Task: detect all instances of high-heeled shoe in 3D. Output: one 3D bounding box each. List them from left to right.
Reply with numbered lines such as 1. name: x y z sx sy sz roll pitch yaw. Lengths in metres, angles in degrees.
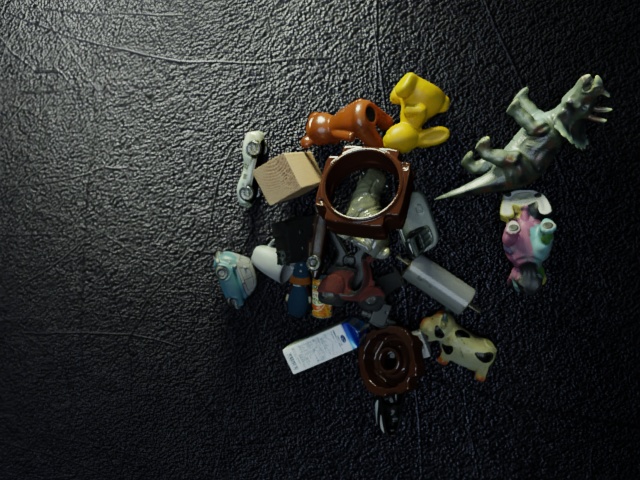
1. high-heeled shoe: 0.181 0.362 1.352 0.086 0.145 0.248 4 107 0

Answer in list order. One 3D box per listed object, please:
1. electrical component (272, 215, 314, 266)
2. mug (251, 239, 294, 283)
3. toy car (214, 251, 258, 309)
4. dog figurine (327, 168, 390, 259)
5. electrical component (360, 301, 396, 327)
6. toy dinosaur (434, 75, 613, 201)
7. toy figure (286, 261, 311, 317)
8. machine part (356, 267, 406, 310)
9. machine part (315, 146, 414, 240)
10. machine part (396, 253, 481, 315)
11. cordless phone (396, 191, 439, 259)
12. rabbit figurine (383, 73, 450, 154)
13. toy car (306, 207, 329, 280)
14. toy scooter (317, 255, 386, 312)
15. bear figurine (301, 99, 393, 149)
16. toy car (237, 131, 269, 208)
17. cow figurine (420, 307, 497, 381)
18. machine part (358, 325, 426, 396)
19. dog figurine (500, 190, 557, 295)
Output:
1. electrical component: -0.052 -0.003 1.364 0.058 0.134 0.114 3 106 48
2. mug: -0.124 0.046 1.419 0.107 0.081 0.109 22 111 20
3. toy car: -0.220 0.098 1.446 0.103 0.109 0.161 -19 104 1
4. dog figurine: 0.133 -0.067 1.285 0.172 0.121 0.190 33 90 14
5. electrical component: 0.152 0.182 1.352 0.094 0.021 0.063 20 92 -2
6. toy dinosaur: 0.454 -0.194 1.196 0.192 0.131 0.404 40 114 6
7. toy figure: -0.056 0.125 1.424 0.064 0.058 0.154 1 99 -28
8. machine part: 0.152 0.127 1.368 0.139 0.039 0.084 -34 112 15
9. machine part: 0.102 -0.110 1.216 0.201 0.087 0.201 9 71 19
10. machine part: 0.289 0.105 1.312 0.243 0.079 0.079 35 107 6
11. cordless phone: 0.210 -0.031 1.254 0.089 0.184 0.146 -17 95 22
12. rabbit figurine: 0.215 -0.272 1.244 0.162 0.122 0.173 30 87 -14
13. toy car: -0.003 -0.004 1.322 0.053 0.089 0.202 9 83 9
14. toy scooter: 0.080 0.101 1.329 0.184 0.075 0.135 4 78 29
15. bear figurine: 0.058 -0.262 1.303 0.196 0.120 0.131 -13 142 42
16. toy car: -0.178 -0.181 1.394 0.056 0.073 0.201 13 103 9
17. cow figurine: 0.338 0.246 1.322 0.195 0.085 0.127 24 112 13
18. machine part: 0.176 0.296 1.318 0.179 0.056 0.179 -13 69 38
19. dog figurine: 0.474 0.017 1.237 0.109 0.192 0.219 -5 133 14
